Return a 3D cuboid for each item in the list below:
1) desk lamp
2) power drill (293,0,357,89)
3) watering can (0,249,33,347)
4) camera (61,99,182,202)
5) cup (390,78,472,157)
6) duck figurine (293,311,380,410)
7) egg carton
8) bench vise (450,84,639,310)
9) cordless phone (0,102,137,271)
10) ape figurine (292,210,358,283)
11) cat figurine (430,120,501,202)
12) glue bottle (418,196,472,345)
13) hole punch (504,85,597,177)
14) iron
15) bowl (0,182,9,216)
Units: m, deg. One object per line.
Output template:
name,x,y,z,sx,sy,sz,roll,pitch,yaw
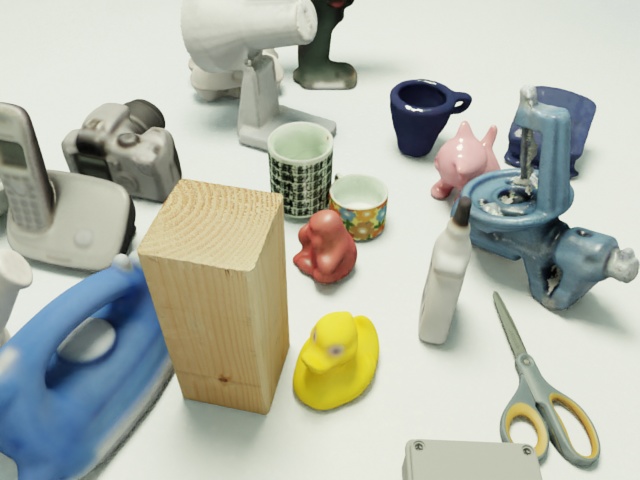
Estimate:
desk lamp,-0.080,-0.244,0.803,0.202,0.214,0.118,19,48,16
power drill,0.019,-0.352,0.916,0.229,0.208,0.075,-1,45,-3
watering can,-0.355,0.051,0.513,0.173,0.194,0.100,-30,53,-27
camera,-0.251,-0.137,0.770,0.143,0.101,0.137,12,46,10
cup,0.154,-0.170,0.820,0.118,0.095,0.091,-6,46,-8
duck figurine,0.017,0.102,0.551,0.077,0.086,0.105,31,52,26
egg carton,-0.137,-0.279,0.937,0.150,0.069,0.107,-9,46,-11
bench vise,0.250,-0.048,0.613,0.207,0.220,0.122,23,49,20
cordless phone,-0.287,-0.058,0.631,0.147,0.185,0.094,9,46,7
ape figurine,0.006,0.002,0.646,0.076,0.092,0.077,0,45,-2
cat figurine,0.192,-0.104,0.739,0.067,0.118,0.128,34,53,28
glue bottle,0.128,0.025,0.569,0.037,0.173,0.078,10,46,9
hole punch,0.327,-0.154,0.813,0.108,0.091,0.101,18,47,16
iron,-0.206,0.087,0.520,0.118,0.141,0.259,21,48,18
bowl,-0.440,-0.065,0.711,0.167,0.075,0.167,1,45,-1
